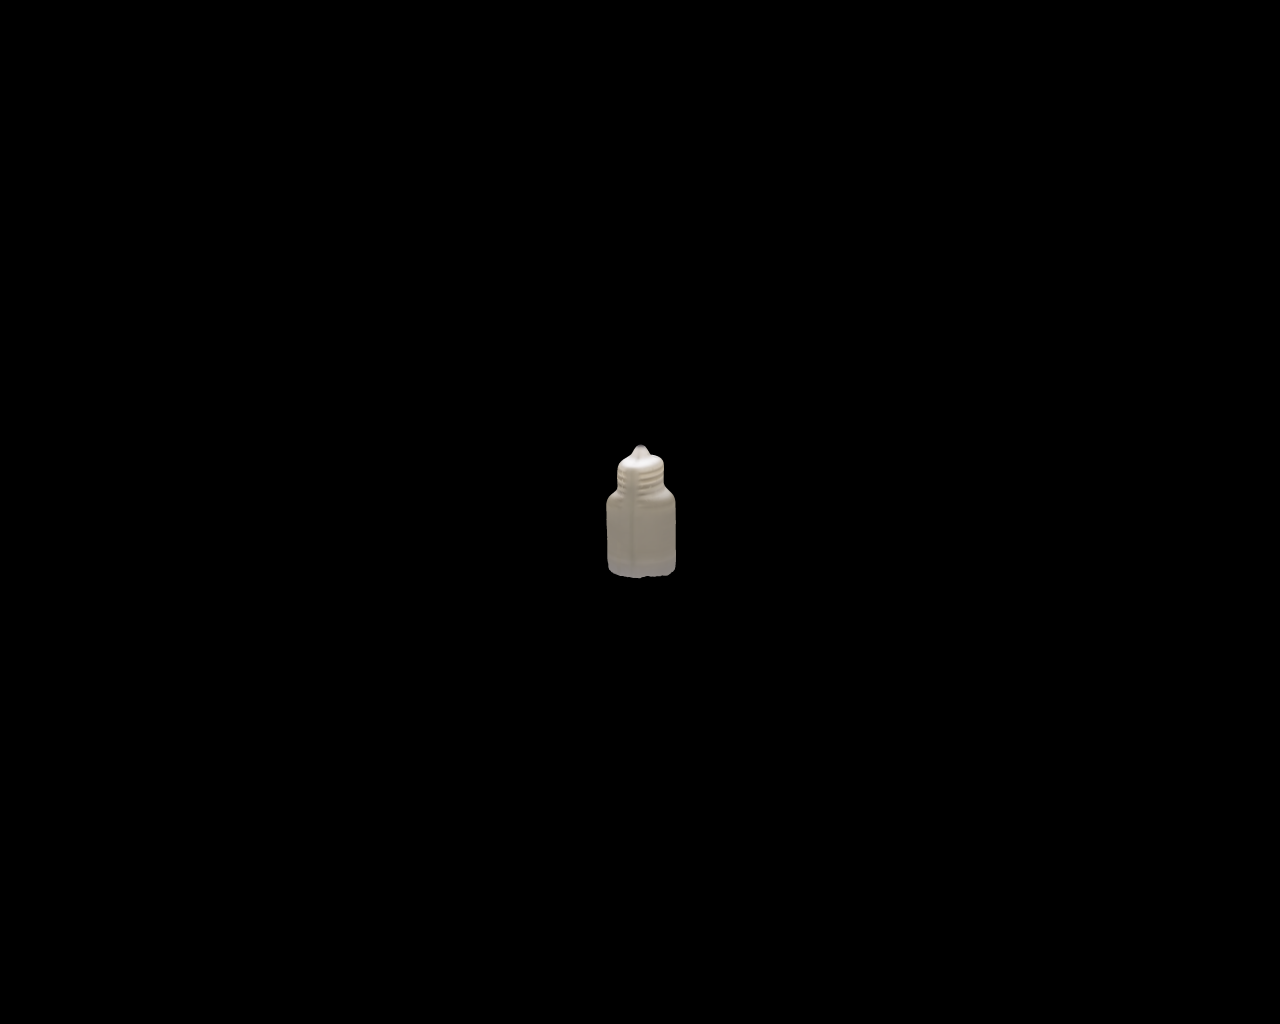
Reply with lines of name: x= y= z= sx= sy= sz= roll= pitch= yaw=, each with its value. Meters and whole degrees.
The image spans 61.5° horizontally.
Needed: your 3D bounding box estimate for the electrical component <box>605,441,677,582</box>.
electrical component: x=0.001 y=-0.003 z=0.650 sx=0.043 sy=0.080 sz=0.043 roll=0 pitch=15 yaw=0
